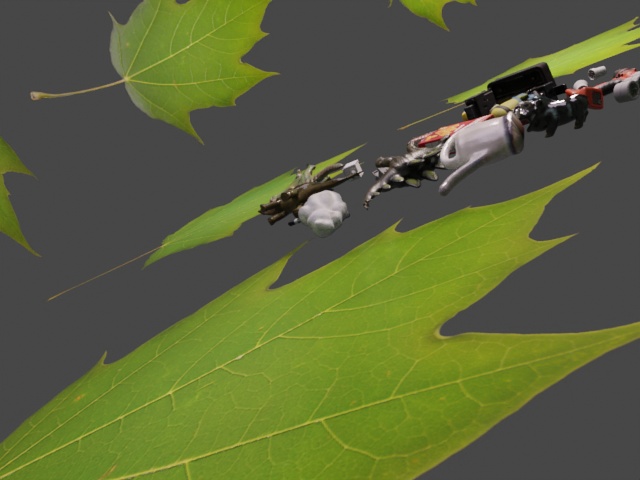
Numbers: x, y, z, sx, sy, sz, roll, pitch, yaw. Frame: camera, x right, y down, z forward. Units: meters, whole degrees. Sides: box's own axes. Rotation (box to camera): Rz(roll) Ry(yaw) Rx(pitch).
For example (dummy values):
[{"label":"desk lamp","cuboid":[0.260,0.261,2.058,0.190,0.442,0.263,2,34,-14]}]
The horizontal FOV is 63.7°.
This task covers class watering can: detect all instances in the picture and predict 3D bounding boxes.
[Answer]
[{"label":"watering can","cuboid":[0.417,-0.229,1.336,0.223,0.102,0.356,-16,29,29]}]

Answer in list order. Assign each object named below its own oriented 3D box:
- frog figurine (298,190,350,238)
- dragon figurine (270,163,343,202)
[{"label":"frog figurine","cuboid":[0.004,-0.071,1.403,0.137,0.122,0.160,0,9,17]},{"label":"dragon figurine","cuboid":[-0.086,-0.204,2.068,0.246,0.121,0.407,-40,10,-26]}]
